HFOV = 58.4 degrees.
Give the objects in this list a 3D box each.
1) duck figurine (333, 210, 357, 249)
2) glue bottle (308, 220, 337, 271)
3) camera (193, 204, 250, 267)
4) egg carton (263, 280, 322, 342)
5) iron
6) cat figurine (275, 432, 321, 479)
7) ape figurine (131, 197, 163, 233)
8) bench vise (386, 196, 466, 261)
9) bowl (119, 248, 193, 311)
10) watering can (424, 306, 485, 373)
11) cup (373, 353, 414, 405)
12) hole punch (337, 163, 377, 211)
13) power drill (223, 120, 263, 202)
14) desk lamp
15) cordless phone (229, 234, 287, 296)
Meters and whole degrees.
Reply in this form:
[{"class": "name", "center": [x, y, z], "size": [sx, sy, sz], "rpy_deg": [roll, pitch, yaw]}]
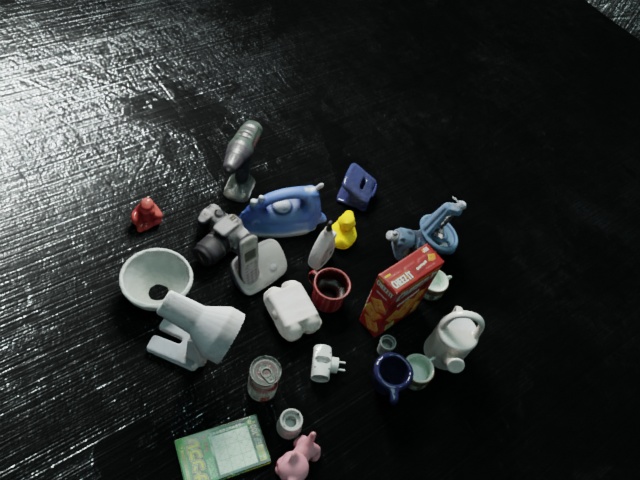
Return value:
[{"class": "duck figurine", "center": [0.067, -0.034, 1.553], "size": [0.077, 0.086, 0.104], "rpy_deg": [17, 53, 1]}, {"class": "glue bottle", "center": [0.013, 0.005, 1.458], "size": [0.037, 0.173, 0.078], "rpy_deg": [37, 56, 15]}, {"class": "camera", "center": [-0.267, -0.009, 1.454], "size": [0.143, 0.101, 0.137], "rpy_deg": [35, 55, 14]}, {"class": "egg carton", "center": [-0.069, 0.171, 1.386], "size": [0.107, 0.069, 0.150], "rpy_deg": [-20, 61, -24]}, {"class": "iron", "center": [-0.108, -0.088, 1.520], "size": [0.259, 0.141, 0.118], "rpy_deg": [-11, 57, -19]}, {"class": "cat figurine", "center": [-0.044, 0.446, 1.161], "size": [0.067, 0.118, 0.128], "rpy_deg": [32, 54, 12]}, {"class": "ape figurine", "center": [-0.443, -0.073, 1.467], "size": [0.078, 0.092, 0.076], "rpy_deg": [9, 53, -5]}, {"class": "bench vise", "center": [0.289, -0.019, 1.506], "size": [0.208, 0.220, 0.121], "rpy_deg": [-18, 60, -23]}, {"class": "bowl", "center": [-0.387, 0.106, 1.361], "size": [0.167, 0.075, 0.167], "rpy_deg": [6, 54, -8]}, {"class": "watering can", "center": [0.323, 0.231, 1.348], "size": [0.101, 0.194, 0.172], "rpy_deg": [-2, 55, -13]}, {"class": "cup", "center": [0.158, 0.328, 1.304], "size": [0.092, 0.095, 0.117], "rpy_deg": [6, 54, -7]}, {"class": "hole punch", "center": [0.112, -0.154, 1.647], "size": [0.101, 0.091, 0.109], "rpy_deg": [21, 53, 4]}, {"class": "power drill", "center": [-0.212, -0.203, 1.538], "size": [0.075, 0.208, 0.229], "rpy_deg": [15, 53, -1]}, {"class": "desk lamp", "center": [-0.270, 0.198, 1.232], "size": [0.203, 0.213, 0.118], "rpy_deg": [21, 53, 4]}, {"class": "cordless phone", "center": [-0.146, 0.038, 1.393], "size": [0.148, 0.185, 0.094], "rpy_deg": [-36, 68, -31]}]
